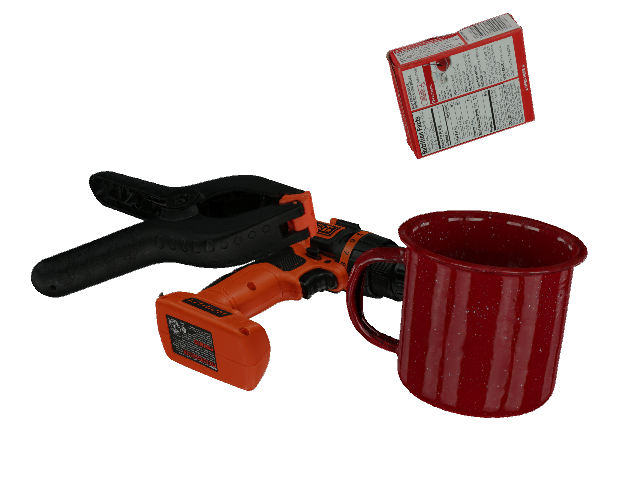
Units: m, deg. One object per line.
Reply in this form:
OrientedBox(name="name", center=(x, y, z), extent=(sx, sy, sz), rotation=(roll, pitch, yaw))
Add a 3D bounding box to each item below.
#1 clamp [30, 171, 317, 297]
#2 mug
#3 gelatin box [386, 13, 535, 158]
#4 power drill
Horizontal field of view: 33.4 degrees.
OrientedBox(name="clamp", center=(-0.091, -0.005, 0.654), extent=(0.172, 0.039, 0.120), rotation=(-1, 41, 22))
OrientedBox(name="mug", center=(0.070, 0.035, 0.542), extent=(0.117, 0.081, 0.093), rotation=(6, 19, 8))
OrientedBox(name="gelatin box", center=(0.096, -0.104, 0.722), extent=(0.089, 0.073, 0.030), rotation=(-18, 36, 0))
OrientedBox(name="power drill", center=(-0.019, 0.044, 0.832), extent=(0.185, 0.057, 0.187), rotation=(14, 32, 38))
